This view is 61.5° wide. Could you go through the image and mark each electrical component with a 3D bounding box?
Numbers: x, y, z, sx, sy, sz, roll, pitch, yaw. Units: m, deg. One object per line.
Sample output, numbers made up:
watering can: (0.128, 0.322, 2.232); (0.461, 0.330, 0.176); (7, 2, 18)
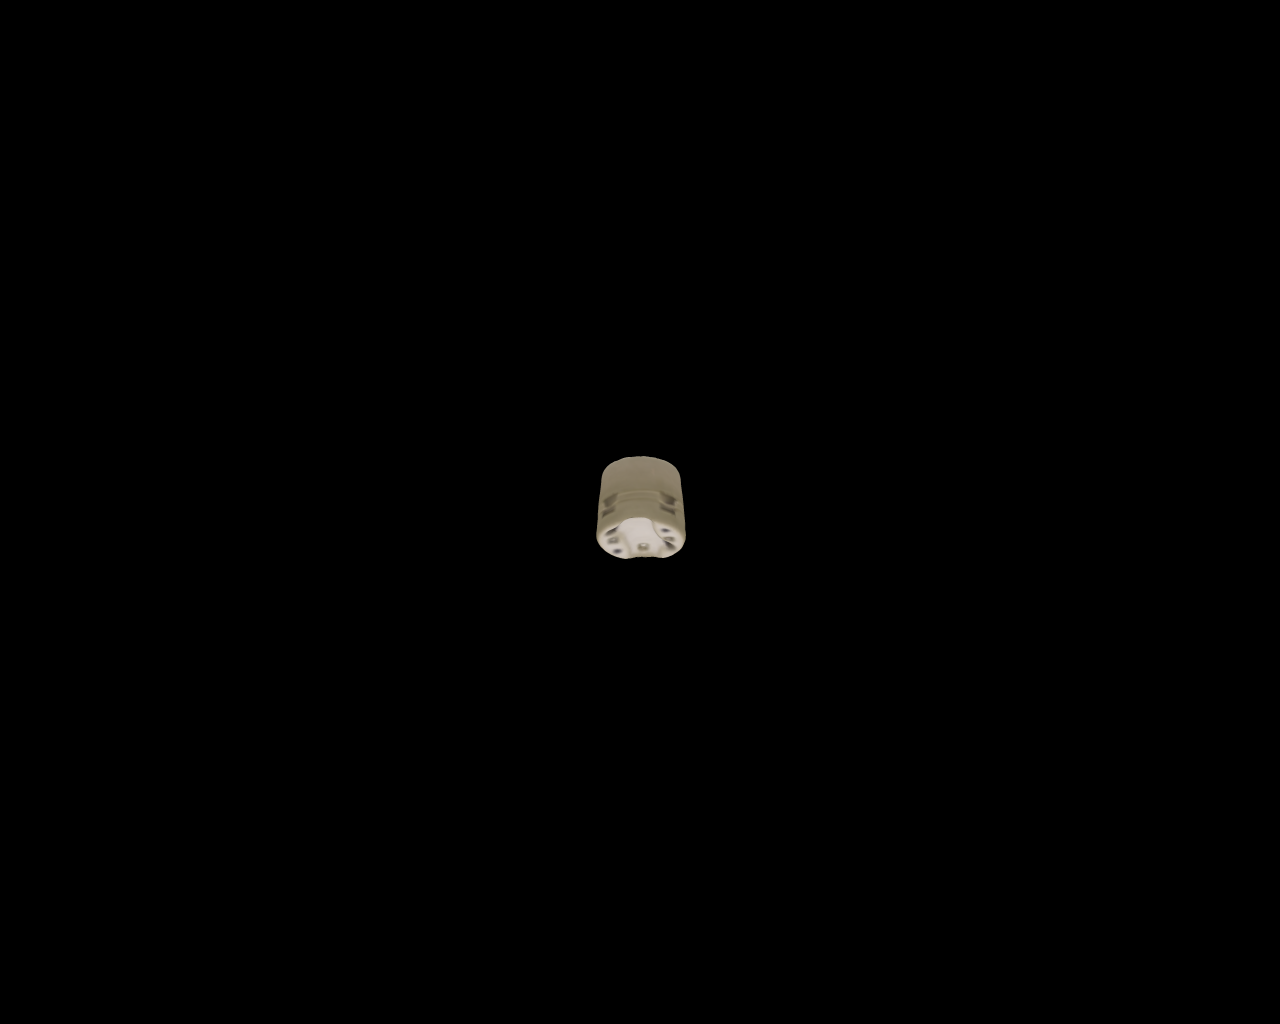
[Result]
electrical component: (0.001, -0.003, 0.650); (0.055, 0.047, 0.055); (0, -29, 0)
